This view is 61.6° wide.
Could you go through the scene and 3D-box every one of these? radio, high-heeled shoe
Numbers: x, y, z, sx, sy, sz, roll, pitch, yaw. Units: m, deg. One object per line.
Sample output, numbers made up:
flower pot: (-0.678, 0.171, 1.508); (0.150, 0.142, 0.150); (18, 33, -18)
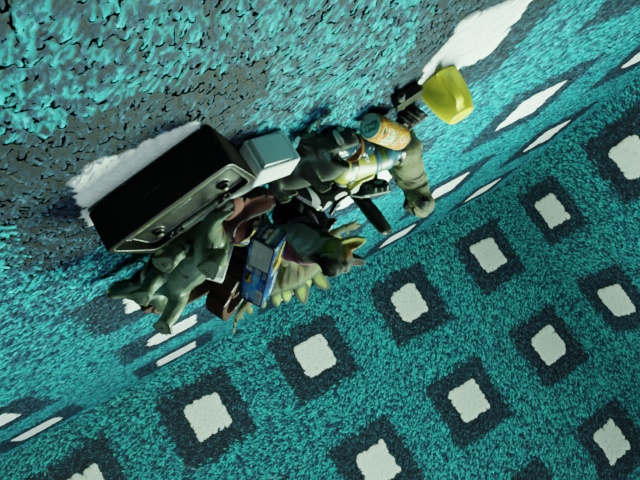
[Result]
radio: (-0.217, -0.067, 0.816); (0.230, 0.073, 0.131); (-32, 170, 10)
high-heeled shoe: (0.011, -0.138, 1.188); (0.248, 0.086, 0.145); (22, 96, -58)

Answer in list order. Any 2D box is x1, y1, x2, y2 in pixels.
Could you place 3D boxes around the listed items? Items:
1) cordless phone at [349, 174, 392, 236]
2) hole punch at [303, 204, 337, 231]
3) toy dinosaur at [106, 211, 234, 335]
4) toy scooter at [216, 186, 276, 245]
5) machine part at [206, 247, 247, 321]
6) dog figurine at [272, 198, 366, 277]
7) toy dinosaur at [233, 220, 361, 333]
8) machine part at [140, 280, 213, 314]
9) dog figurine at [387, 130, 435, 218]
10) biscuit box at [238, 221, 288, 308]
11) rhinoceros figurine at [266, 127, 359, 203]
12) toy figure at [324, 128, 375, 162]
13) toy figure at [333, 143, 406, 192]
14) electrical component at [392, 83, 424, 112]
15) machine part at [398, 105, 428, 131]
cordless phone: (0.146, -0.097, 1.387); (0.088, 0.184, 0.146); (-43, 164, 32)
hole punch: (-0.039, -0.047, 1.324); (0.142, 0.115, 0.092); (-31, 178, 5)
toy dinosaur: (-0.244, 0.036, 1.001); (0.405, 0.131, 0.192); (-38, -157, 28)
toy scooter: (-0.149, -0.055, 1.070); (0.135, 0.075, 0.183); (-28, 165, -18)
machine part: (-0.200, 0.101, 1.245); (0.179, 0.056, 0.179); (-59, 173, -13)
dog figurine: (-0.002, -0.004, 1.190); (0.191, 0.219, 0.108); (-73, 166, -44)
toy dinosaur: (-0.079, 0.088, 1.534); (0.471, 0.198, 0.105); (-31, -160, -3)
machine part: (-0.319, 0.091, 1.247); (0.201, 0.087, 0.201); (-29, 170, -1)
dog figurine: (0.231, -0.158, 1.320); (0.121, 0.190, 0.172); (-31, 168, 1)
biscuit box: (-0.123, 0.057, 1.147); (0.063, 0.059, 0.202); (-55, 169, -44)
rhinoceros figurine: (-0.016, -0.139, 0.972); (0.190, 0.112, 0.073); (-22, -171, 20)
toy figure: (0.056, -0.186, 1.059); (0.154, 0.058, 0.064); (-9, 132, -56)
toy figure: (0.099, -0.177, 1.162); (0.180, 0.082, 0.089); (-21, 138, -11)
electrical component: (0.172, -0.278, 1.044); (0.063, 0.021, 0.094); (-33, 174, 9)
machine part: (0.194, -0.257, 1.153); (0.084, 0.039, 0.139); (-27, -178, 5)
